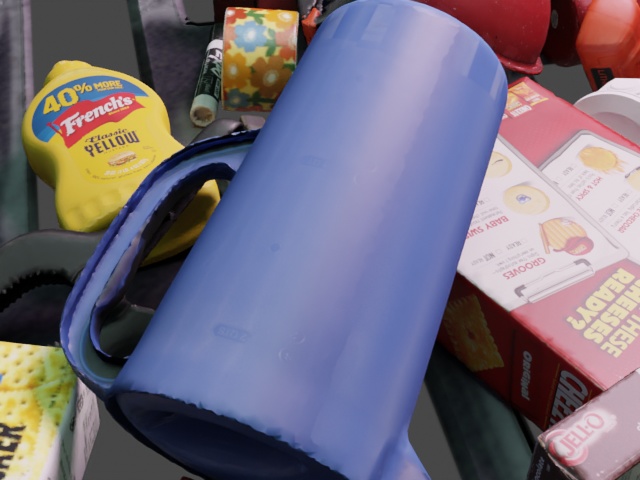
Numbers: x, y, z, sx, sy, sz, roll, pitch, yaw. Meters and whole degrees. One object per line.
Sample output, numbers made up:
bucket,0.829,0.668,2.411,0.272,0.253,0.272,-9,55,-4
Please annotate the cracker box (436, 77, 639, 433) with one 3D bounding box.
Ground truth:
cracker box,0.134,0.007,0.616,0.164,0.072,0.214,-28,50,-27

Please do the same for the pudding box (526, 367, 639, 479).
pudding box,0.142,0.104,0.494,0.113,0.090,0.039,-25,49,-27

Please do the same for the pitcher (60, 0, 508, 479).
pitcher,-0.003,0.001,0.518,0.145,0.149,0.242,-11,48,50

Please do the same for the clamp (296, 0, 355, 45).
clamp,0.024,-0.219,0.820,0.120,0.039,0.171,25,63,33

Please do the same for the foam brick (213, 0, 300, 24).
foam brick,-0.049,-0.204,0.844,0.051,0.078,0.052,32,48,31

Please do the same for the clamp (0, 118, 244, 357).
clamp,-0.109,0.039,0.580,0.210,0.036,0.164,-23,74,-9

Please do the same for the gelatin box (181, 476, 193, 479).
gelatin box,-0.040,0.154,0.477,0.089,0.030,0.073,17,44,17

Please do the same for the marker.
marker,-0.080,-0.127,0.800,0.020,0.020,0.121,3,41,1

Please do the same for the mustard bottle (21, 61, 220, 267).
mustard bottle,-0.141,-0.063,0.697,0.096,0.058,0.192,-21,46,-16

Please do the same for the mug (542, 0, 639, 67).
mug,0.209,-0.183,0.826,0.081,0.093,0.117,-16,17,-12

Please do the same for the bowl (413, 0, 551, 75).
bowl,0.099,-0.180,0.714,0.162,0.055,0.162,29,26,-16

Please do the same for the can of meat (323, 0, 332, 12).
can of meat,0.025,-0.230,0.890,0.084,0.057,0.102,-9,43,-9

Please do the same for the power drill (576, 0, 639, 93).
power drill,0.265,-0.110,0.692,0.188,0.184,0.057,24,83,28
